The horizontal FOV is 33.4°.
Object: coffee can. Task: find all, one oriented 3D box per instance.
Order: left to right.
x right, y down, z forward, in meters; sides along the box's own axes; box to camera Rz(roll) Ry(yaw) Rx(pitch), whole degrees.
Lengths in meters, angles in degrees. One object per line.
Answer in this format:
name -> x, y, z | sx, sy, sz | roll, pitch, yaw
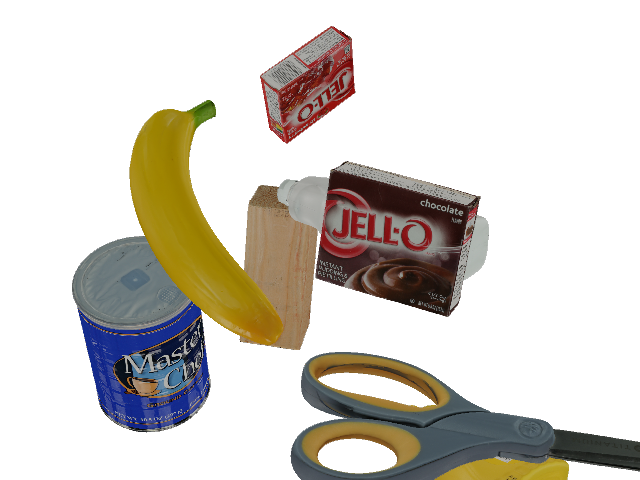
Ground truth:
coffee can -> -0.151, 0.081, 0.917 | 0.103, 0.140, 0.103 | 0, 43, 0

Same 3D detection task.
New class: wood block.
wood block -> -0.057, 0.037, 1.496 | 0.090, 0.206, 0.090 | 8, 22, 5

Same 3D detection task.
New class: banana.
banana -> -0.078, -0.018, 0.658 | 0.069, 0.198, 0.037 | -10, -34, -12

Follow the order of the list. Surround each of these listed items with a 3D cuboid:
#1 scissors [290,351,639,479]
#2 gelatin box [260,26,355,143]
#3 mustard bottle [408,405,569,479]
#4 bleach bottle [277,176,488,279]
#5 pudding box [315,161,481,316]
scissors -> 0.075, 0.093, 0.451 | 0.202, 0.016, 0.096 | 16, 34, 23
gelatin box -> -0.009, -0.141, 0.966 | 0.089, 0.030, 0.073 | -38, -28, -19
mustard bottle -> 0.135, 0.204, 1.026 | 0.096, 0.058, 0.192 | -15, 24, -38
bleach bottle -> 0.048, -0.020, 1.127 | 0.251, 0.068, 0.102 | 20, 27, 38
pudding box -> 0.057, -0.003, 0.807 | 0.114, 0.090, 0.039 | 15, 24, 17
